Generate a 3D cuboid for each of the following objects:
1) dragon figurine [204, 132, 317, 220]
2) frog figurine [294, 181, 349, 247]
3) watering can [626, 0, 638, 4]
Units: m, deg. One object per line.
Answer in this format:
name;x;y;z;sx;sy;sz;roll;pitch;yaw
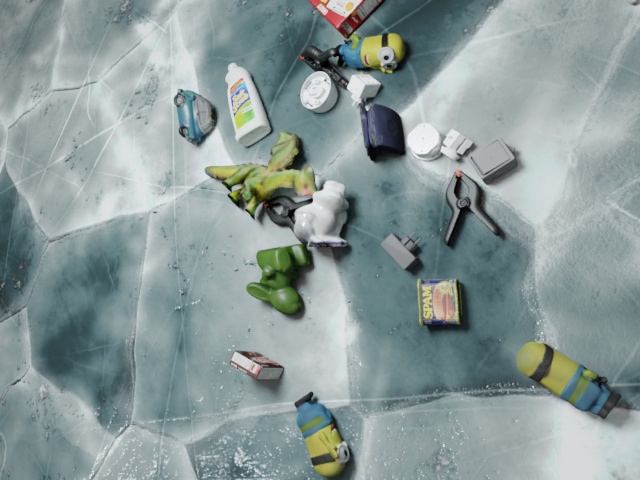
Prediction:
dragon figurine;-0.150;-0.194;1.376;0.416;0.244;0.120;39;-12;43
frog figurine;0.004;-0.062;1.238;0.137;0.160;0.122;2;-4;-23
watering can;0.534;-0.638;1.117;0.223;0.349;0.104;-17;-5;27
